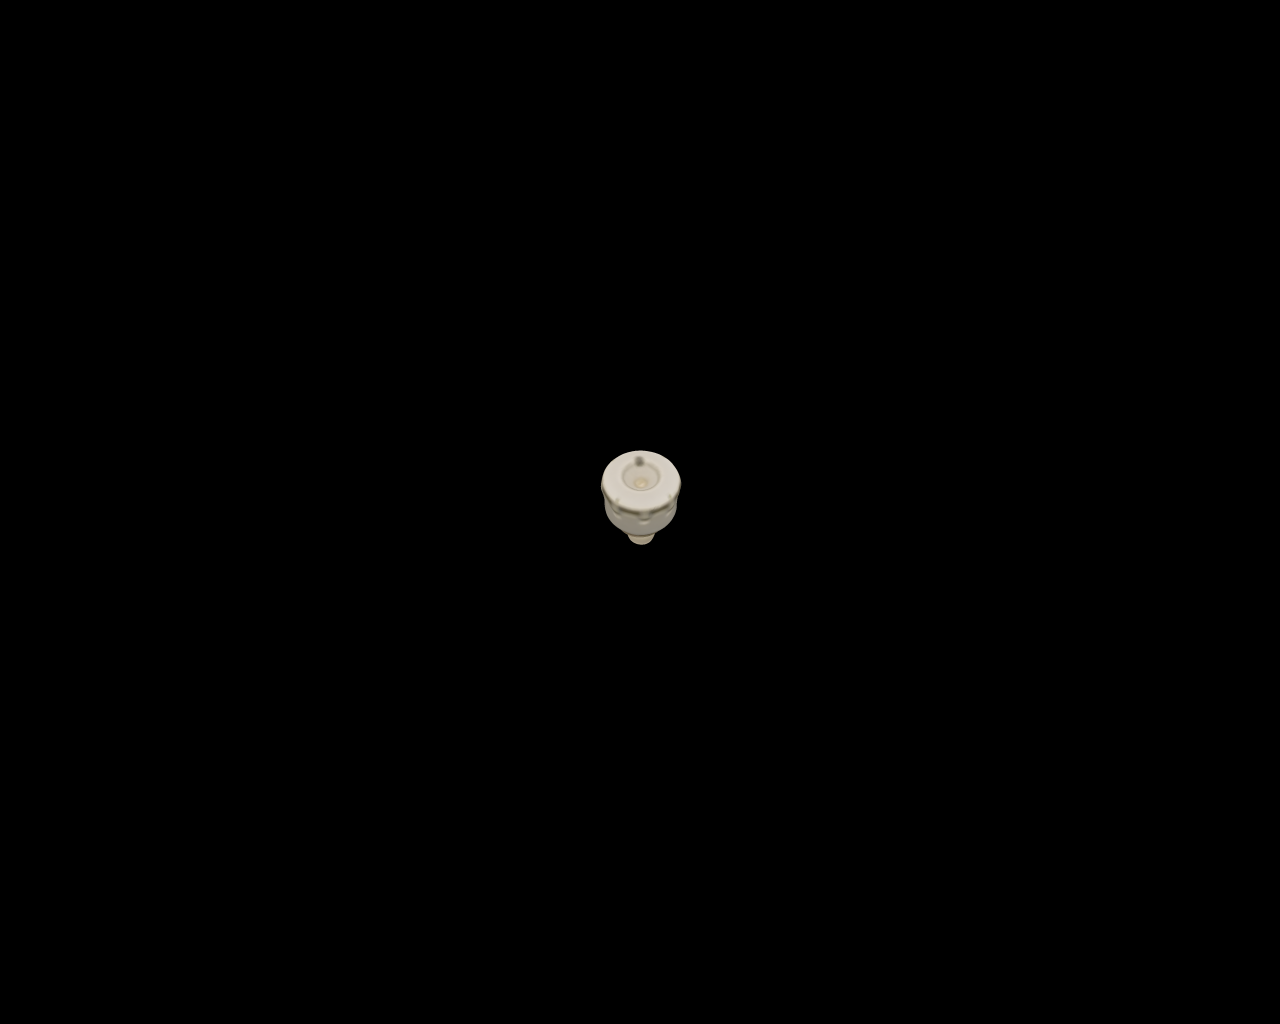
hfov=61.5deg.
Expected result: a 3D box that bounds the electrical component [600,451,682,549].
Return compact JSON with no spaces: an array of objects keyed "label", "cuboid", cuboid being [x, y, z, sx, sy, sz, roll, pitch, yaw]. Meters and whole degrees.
[{"label":"electrical component","cuboid":[0.001,-0.003,0.650,0.048,0.048,0.062,0,-38,0]}]
